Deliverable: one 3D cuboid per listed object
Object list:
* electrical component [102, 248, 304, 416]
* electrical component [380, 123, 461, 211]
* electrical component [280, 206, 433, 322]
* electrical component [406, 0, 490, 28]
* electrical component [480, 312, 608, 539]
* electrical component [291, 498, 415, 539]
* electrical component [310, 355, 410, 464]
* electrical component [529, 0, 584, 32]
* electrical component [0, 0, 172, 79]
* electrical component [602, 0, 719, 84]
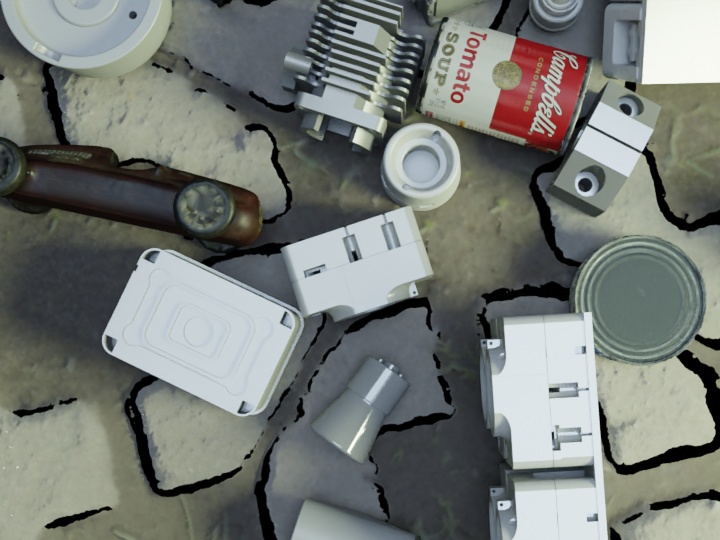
[{"bbox_3d":[-0.102,0.041,0.714,0.113,0.057,0.078,25,88,3],"label":"electrical component"},{"bbox_3d":[0.041,-0.070,0.719,0.055,0.047,0.055,0,87,2],"label":"electrical component"},{"bbox_3d":[0.000,0.000,0.715,0.089,0.050,0.055,-18,86,1],"label":"electrical component"},{"bbox_3d":[0.066,-0.210,0.719,0.096,0.061,0.061,-22,86,1],"label":"electrical component"},{"bbox_3d":[0.113,0.122,0.676,0.060,0.105,0.186,-3,87,2],"label":"electrical component"},{"bbox_3d":[-0.012,0.200,0.707,0.077,0.043,0.079,18,88,3],"label":"electrical component"},{"bbox_3d":[0.003,0.090,0.715,0.044,0.044,0.065,35,84,4],"label":"electrical component"},{"bbox_3d":[0.132,-0.181,0.715,0.035,0.061,0.035,0,88,4],"label":"electrical component"},{"bbox_3d":[-0.180,-0.182,0.728,0.108,0.060,0.108,0,87,2],"label":"electrical component"},{"bbox_3d":[0.210,-0.197,0.690,0.089,0.062,0.150,-4,105,-14],"label":"electrical component"}]
